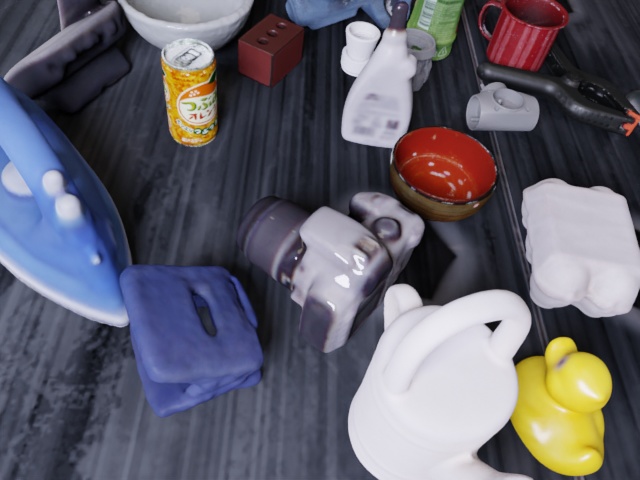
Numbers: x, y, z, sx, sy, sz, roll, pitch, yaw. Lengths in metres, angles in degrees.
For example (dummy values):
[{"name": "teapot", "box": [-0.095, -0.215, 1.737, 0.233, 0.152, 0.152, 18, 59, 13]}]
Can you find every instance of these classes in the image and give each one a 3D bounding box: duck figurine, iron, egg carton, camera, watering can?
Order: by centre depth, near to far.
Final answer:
[{"name": "watering can", "box": [0.088, 0.102, 0.394, 0.101, 0.194, 0.172, -30, 62, -28]}, {"name": "duck figurine", "box": [0.202, 0.129, 0.460, 0.077, 0.086, 0.104, -1, 53, -10]}, {"name": "iron", "box": [-0.242, -0.050, 0.494, 0.119, 0.141, 0.257, -33, 64, -29]}, {"name": "camera", "box": [0.005, 0.002, 0.518, 0.136, 0.101, 0.143, 33, 55, 17]}, {"name": "egg carton", "box": [0.258, 0.006, 0.575, 0.107, 0.069, 0.150, 10, 52, -1]}]

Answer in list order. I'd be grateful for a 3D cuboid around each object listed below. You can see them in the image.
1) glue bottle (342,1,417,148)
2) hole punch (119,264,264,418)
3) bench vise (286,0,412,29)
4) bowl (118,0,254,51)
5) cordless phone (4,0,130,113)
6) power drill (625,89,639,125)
[{"name": "glue bottle", "box": [0.072, -0.177, 0.622, 0.078, 0.173, 0.037, 10, 51, -1]}, {"name": "hole punch", "box": [-0.100, 0.068, 0.457, 0.101, 0.091, 0.108, -16, 56, -20]}, {"name": "bench vise", "box": [0.058, -0.395, 0.760, 0.208, 0.220, 0.121, -27, 61, -26]}, {"name": "bowl", "box": [-0.169, -0.288, 0.733, 0.167, 0.075, 0.167, 4, 52, -5]}, {"name": "cordless phone", "box": [-0.281, -0.247, 0.613, 0.094, 0.185, 0.148, 21, 52, 8]}, {"name": "power drill", "box": [0.474, -0.233, 0.706, 0.076, 0.208, 0.229, -1, 53, -10]}]
